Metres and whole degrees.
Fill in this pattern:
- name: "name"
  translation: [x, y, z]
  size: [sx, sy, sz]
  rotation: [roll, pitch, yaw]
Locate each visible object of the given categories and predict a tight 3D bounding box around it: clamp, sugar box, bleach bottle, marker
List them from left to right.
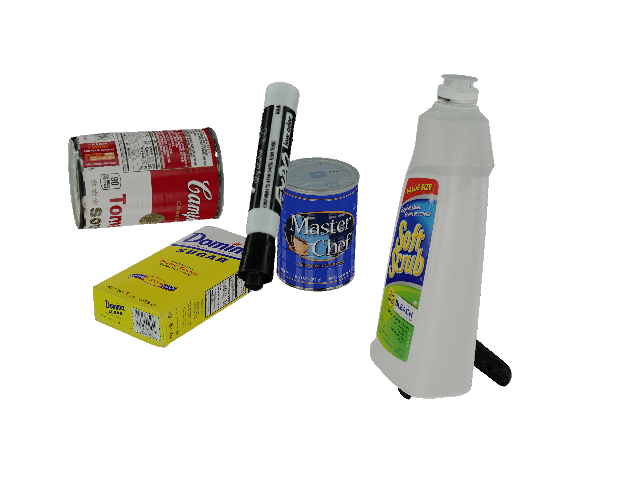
- name: "sugar box"
  translation: [-0.136, 0.042, 1.086]
  size: [0.093, 0.048, 0.175]
  rotation: [18, 34, 29]
- name: "marker"
  translation: [-0.028, -0.030, 0.574]
  size: [0.020, 0.121, 0.020]
  rotation: [6, -25, 2]
- name: "bleach bottle"
  translation: [0.093, -0.007, 0.851]
  size: [0.068, 0.251, 0.103]
  rotation: [-2, 18, -19]
- name: "clamp"
  translation: [0.138, 0.101, 1.159]
  size: [0.120, 0.171, 0.039]
  rotation: [4, -44, -6]

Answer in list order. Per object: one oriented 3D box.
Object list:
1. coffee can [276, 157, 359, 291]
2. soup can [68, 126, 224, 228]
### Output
- name: "coffee can"
  translation: [-0.005, -0.021, 1.351]
  size: [0.103, 0.140, 0.103]
  rotation: [1, 27, -1]
- name: "soup can"
  translation: [-0.127, -0.045, 0.770]
  size: [0.102, 0.068, 0.069]
  rotation: [-5, 2, -18]
